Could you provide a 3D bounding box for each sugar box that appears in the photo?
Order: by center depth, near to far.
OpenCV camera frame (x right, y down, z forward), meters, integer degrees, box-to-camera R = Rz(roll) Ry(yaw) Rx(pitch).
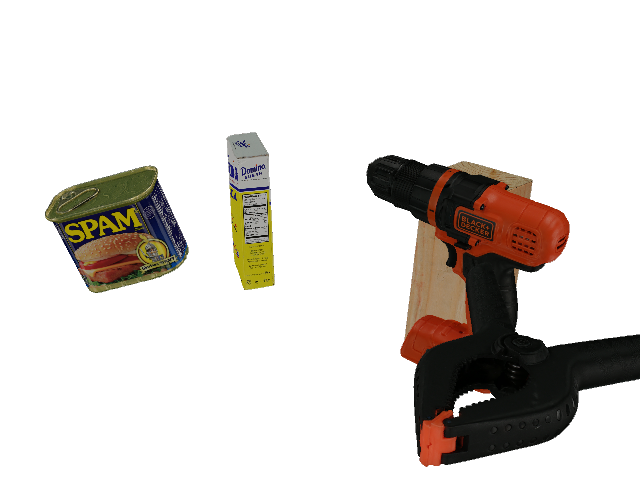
[{"bbox_3d":[-0.088,-0.037,1.331,0.048,0.176,0.093,-9,24,-10],"label":"sugar box"}]

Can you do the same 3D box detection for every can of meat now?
[{"bbox_3d":[-0.176,-0.008,0.938,0.102,0.084,0.057,-14,30,13],"label":"can of meat"}]

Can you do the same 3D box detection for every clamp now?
[{"bbox_3d":[0.113,0.071,0.643,0.165,0.036,0.209,22,32,39],"label":"clamp"}]

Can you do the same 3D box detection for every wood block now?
[{"bbox_3d":[0.161,0.028,1.177,0.090,0.206,0.090,19,25,33],"label":"wood block"}]

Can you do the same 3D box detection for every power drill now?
[{"bbox_3d":[0.114,0.028,0.921,0.185,0.188,0.057,24,39,31],"label":"power drill"}]
